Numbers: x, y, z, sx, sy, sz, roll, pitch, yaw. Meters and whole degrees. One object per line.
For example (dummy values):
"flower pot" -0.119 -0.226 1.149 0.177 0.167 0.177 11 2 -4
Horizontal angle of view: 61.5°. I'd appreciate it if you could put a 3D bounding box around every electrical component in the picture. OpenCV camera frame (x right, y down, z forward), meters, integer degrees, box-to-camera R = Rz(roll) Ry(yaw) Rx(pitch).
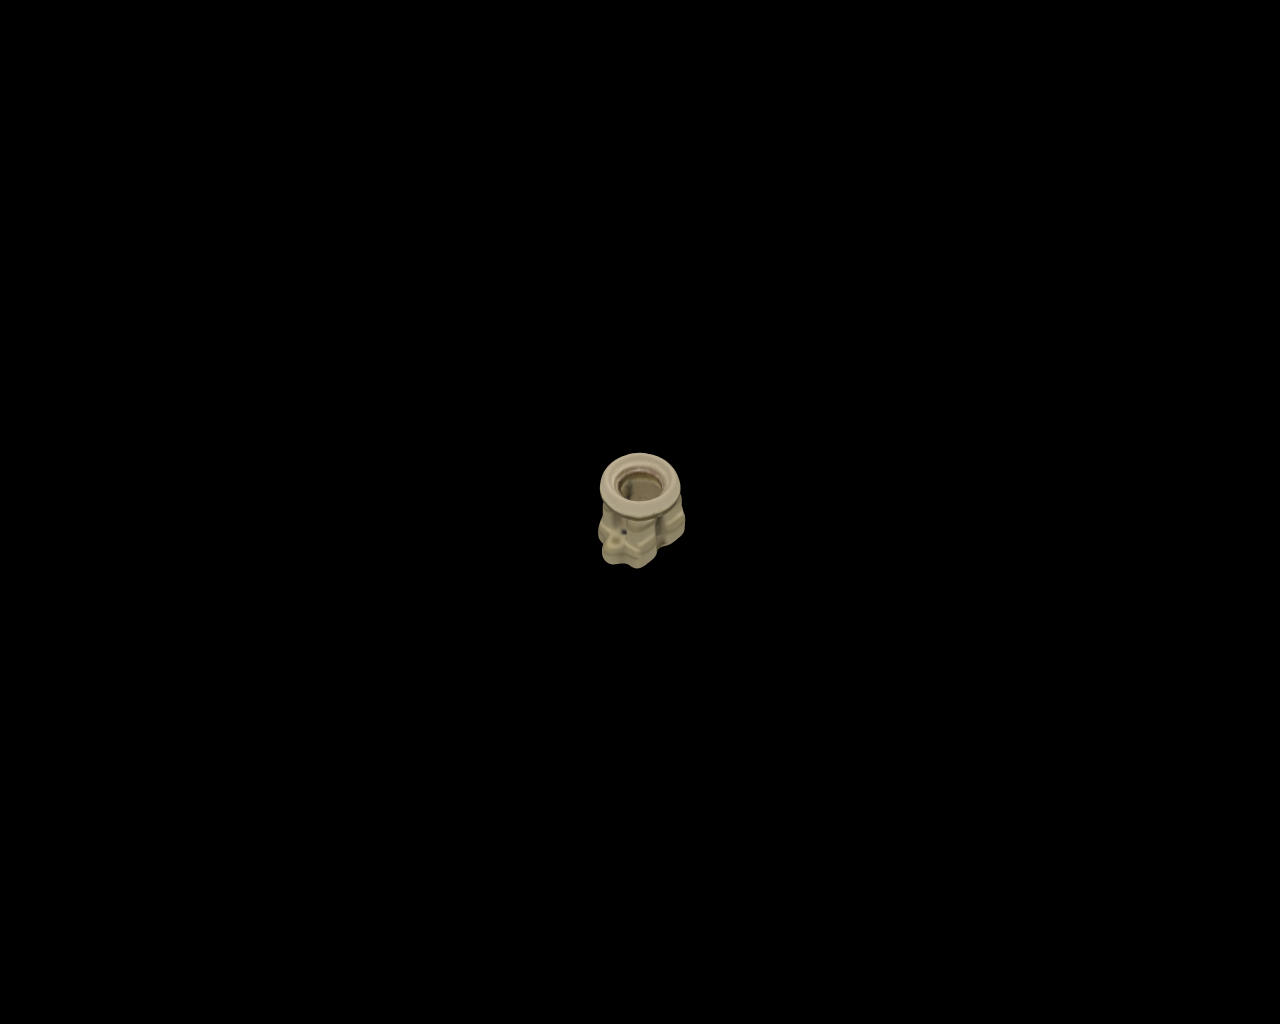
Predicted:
"electrical component" 0.001 -0.003 0.650 0.048 0.055 0.066 36 58 27
